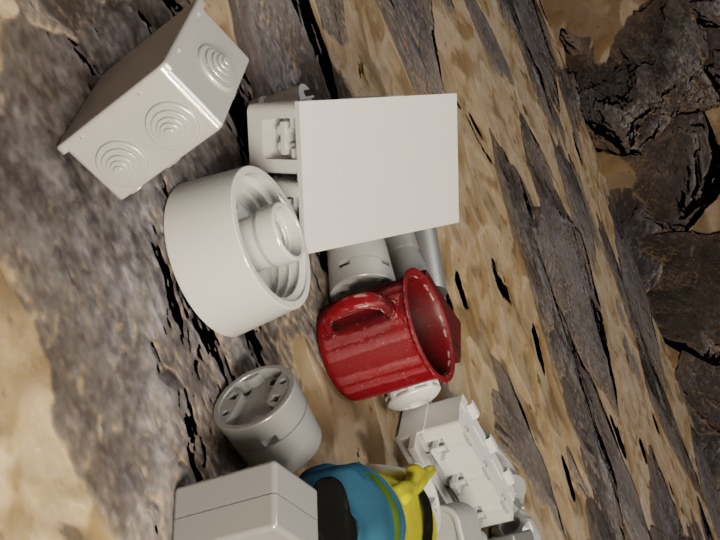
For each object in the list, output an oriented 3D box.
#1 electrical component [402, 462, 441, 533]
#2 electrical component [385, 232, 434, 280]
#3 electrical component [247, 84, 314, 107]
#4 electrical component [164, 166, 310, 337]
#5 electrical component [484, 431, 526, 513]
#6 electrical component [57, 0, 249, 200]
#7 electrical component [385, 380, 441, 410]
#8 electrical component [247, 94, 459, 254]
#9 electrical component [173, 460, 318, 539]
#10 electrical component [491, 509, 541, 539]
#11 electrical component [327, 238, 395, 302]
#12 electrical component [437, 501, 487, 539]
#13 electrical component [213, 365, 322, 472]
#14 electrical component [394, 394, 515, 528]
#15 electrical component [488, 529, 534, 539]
[{"bbox_3d":[0.028,0.177,0.807,0.055,0.047,0.055,51,28,-42],"label":"electrical component"},{"bbox_3d":[0.040,-0.012,1.013,0.044,0.044,0.065,29,41,-61],"label":"electrical component"},{"bbox_3d":[-0.060,-0.122,0.848,0.040,0.046,0.040,51,28,-42],"label":"electrical component"},{"bbox_3d":[-0.072,-0.016,0.704,0.108,0.060,0.108,51,29,-42],"label":"electrical component"},{"bbox_3d":[0.131,0.202,1.021,0.077,0.043,0.079,61,-12,-25],"label":"electrical component"},{"bbox_3d":[-0.115,-0.097,0.615,0.048,0.100,0.099,46,30,-25],"label":"electrical component"},{"bbox_3d":[0.038,0.086,0.919,0.048,0.048,0.062,22,45,-64],"label":"electrical component"},{"bbox_3d":[-0.003,-0.079,0.828,0.186,0.060,0.105,-13,105,-49],"label":"electrical component"},{"bbox_3d":[-0.061,0.152,0.577,0.047,0.066,0.076,47,31,-47],"label":"electrical component"},{"bbox_3d":[0.159,0.269,1.063,0.062,0.043,0.043,58,24,-32],"label":"electrical component"},{"bbox_3d":[0.000,0.000,0.883,0.055,0.055,0.047,44,30,-50],"label":"electrical component"},{"bbox_3d":[0.072,0.236,0.858,0.059,0.054,0.095,18,55,-64],"label":"electrical component"},{"bbox_3d":[-0.055,0.094,0.662,0.055,0.055,0.047,-79,148,-53],"label":"electrical component"},{"bbox_3d":[0.087,0.171,0.940,0.121,0.063,0.078,61,23,-24],"label":"electrical component"},{"bbox_3d":[0.138,0.284,0.991,0.066,0.047,0.076,20,54,-64],"label":"electrical component"}]
